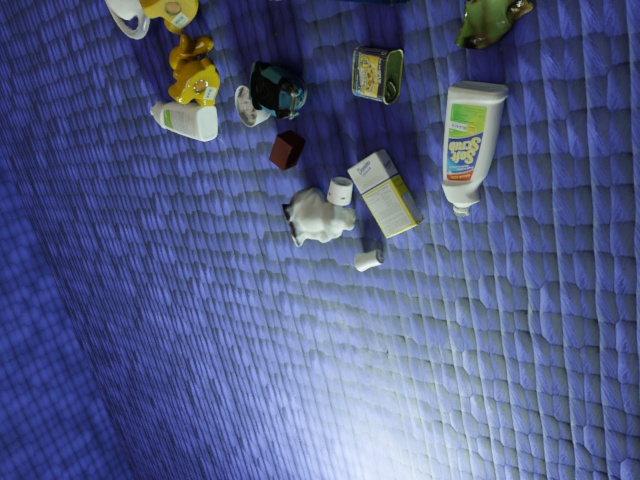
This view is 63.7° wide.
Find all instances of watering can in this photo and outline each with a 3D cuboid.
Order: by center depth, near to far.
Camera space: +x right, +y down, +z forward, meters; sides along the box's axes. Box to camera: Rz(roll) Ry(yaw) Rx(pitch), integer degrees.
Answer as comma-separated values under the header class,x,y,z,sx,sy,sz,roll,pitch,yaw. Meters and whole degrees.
class,x,y,z,sx,sy,sz,roll,pitch,yaw
watering can,-0.516,-0.705,1.331,0.223,0.105,0.344,-9,106,42

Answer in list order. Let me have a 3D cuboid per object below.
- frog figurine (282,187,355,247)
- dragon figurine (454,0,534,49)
class,x,y,z,sx,sy,sz,roll,pitch,yaw
frog figurine,0.004,-0.062,1.231,0.159,0.123,0.137,-14,95,8
dragon figurine,0.227,-0.410,0.809,0.409,0.125,0.238,-1,129,35
